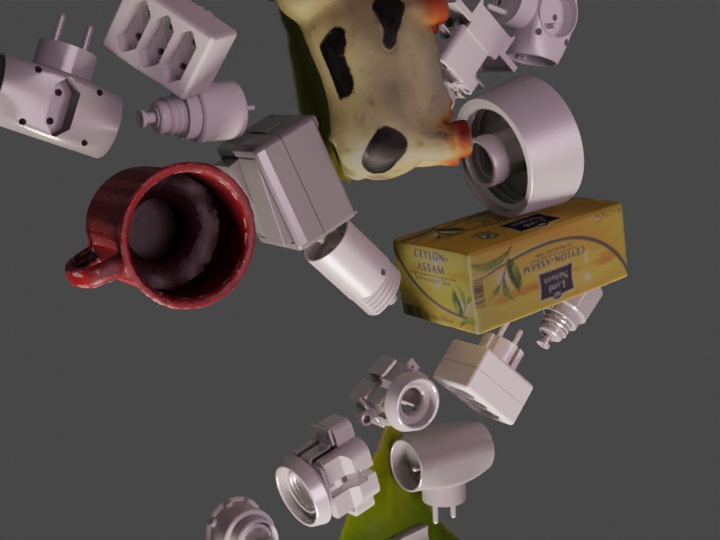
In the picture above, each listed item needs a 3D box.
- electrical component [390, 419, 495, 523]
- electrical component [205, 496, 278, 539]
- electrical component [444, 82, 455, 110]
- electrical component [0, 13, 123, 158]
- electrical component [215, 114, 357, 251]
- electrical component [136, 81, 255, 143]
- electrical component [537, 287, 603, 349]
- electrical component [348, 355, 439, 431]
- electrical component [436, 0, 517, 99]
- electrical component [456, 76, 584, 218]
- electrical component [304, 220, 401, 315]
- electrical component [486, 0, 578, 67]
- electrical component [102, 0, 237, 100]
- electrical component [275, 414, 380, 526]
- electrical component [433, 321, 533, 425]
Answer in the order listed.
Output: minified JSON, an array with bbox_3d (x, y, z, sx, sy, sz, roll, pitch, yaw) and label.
[{"bbox_3d":[0.069,0.170,0.891,0.077,0.044,0.079,-9,102,-33],"label":"electrical component"},{"bbox_3d":[-0.080,0.194,0.781,0.048,0.062,0.048,-5,99,-34],"label":"electrical component"},{"bbox_3d":[0.039,-0.143,0.828,0.078,0.040,0.040,42,73,-31],"label":"electrical component"},{"bbox_3d":[-0.188,-0.119,0.672,0.077,0.043,0.079,18,87,-35],"label":"electrical component"},{"bbox_3d":[-0.052,-0.055,0.763,0.061,0.062,0.096,-35,115,-25],"label":"electrical component"},{"bbox_3d":[-0.113,-0.106,0.728,0.078,0.040,0.040,-12,103,-33],"label":"electrical component"},{"bbox_3d":[0.182,0.035,0.953,0.040,0.040,0.078,46,72,-31],"label":"electrical component"},{"bbox_3d":[0.030,0.099,0.847,0.066,0.055,0.048,-50,121,-19],"label":"electrical component"},{"bbox_3d":[0.081,-0.175,0.851,0.081,0.042,0.063,42,74,-31],"label":"electrical component"},{"bbox_3d":[0.118,-0.093,0.852,0.060,0.108,0.108,-23,109,-24],"label":"electrical component"},{"bbox_3d":[0.000,0.000,0.819,0.081,0.043,0.043,43,73,-31],"label":"electrical component"},{"bbox_3d":[0.136,-0.214,0.882,0.079,0.044,0.077,11,91,-34],"label":"electrical component"},{"bbox_3d":[-0.116,-0.154,0.706,0.066,0.076,0.047,35,114,4],"label":"electrical component"},{"bbox_3d":[-0.027,0.157,0.816,0.057,0.058,0.078,-27,112,-32],"label":"electrical component"},{"bbox_3d":[0.113,0.078,0.907,0.066,0.047,0.076,40,74,-32],"label":"electrical component"}]
